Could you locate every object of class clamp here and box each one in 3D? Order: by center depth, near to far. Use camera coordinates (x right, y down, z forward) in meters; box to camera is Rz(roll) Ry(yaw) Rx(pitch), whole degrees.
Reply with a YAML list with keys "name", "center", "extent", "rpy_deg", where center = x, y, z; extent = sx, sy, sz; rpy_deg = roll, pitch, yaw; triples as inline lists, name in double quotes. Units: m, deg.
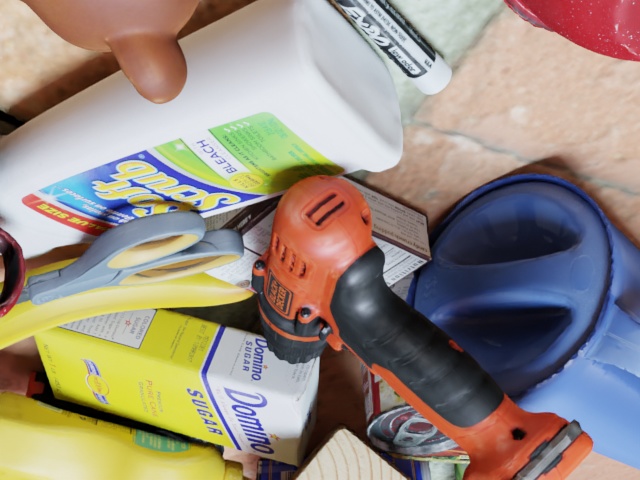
- name: "clamp"
  center: [-0.132, 0.133, 0.793]
  extent: [0.171, 0.039, 0.120]
  rpy_deg: [13, 145, -8]

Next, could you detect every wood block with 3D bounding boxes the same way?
- name: "wood block"
  center: [0.020, 0.187, 0.728]
  extent: [0.091, 0.090, 0.206]
  rpy_deg: [39, 173, 6]

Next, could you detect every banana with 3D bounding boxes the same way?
- name: "banana"
  center: [-0.139, 0.038, 0.633]
  extent: [0.197, 0.070, 0.037]
  rpy_deg: [-18, 141, -22]

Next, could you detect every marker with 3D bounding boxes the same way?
- name: "marker"
  center: [0.022, -0.108, 0.498]
  extent: [0.020, 0.020, 0.121]
  rpy_deg: [-26, 138, 28]

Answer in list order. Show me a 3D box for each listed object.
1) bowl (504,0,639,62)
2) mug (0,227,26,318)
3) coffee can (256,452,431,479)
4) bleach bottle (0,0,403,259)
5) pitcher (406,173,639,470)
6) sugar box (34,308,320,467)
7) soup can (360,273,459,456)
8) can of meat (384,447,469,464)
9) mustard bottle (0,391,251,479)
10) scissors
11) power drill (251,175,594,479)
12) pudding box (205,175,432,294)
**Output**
- name: "bowl"
  center: [0.153, -0.123, 0.433]
  extent: [0.162, 0.055, 0.162]
  rpy_deg: [-12, 149, -8]
- name: "mug"
  center: [-0.189, 0.002, 0.489]
  extent: [0.093, 0.081, 0.117]
  rpy_deg: [-30, 137, 32]
- name: "coffee can"
  center: [0.021, 0.228, 0.880]
  extent: [0.140, 0.103, 0.103]
  rpy_deg: [-4, 143, 1]
- name: "bleach bottle"
  center: [-0.090, -0.040, 0.547]
  extent: [0.251, 0.068, 0.102]
  rpy_deg: [-20, 147, 26]
- name: "pitcher"
  center: [0.179, 0.071, 0.653]
  extent: [0.145, 0.149, 0.242]
  rpy_deg: [-29, 140, 30]
- name: "sugar box"
  center: [-0.090, 0.088, 0.687]
  extent: [0.176, 0.048, 0.093]
  rpy_deg: [16, 144, 11]
- name: "soup can"
  center: [0.059, 0.076, 0.679]
  extent: [0.068, 0.102, 0.068]
  rpy_deg: [-2, 143, -2]
- name: "can of meat"
  center: [0.099, 0.124, 0.787]
  extent: [0.102, 0.057, 0.084]
  rpy_deg: [8, 145, -14]
- name: "mustard bottle"
  center: [-0.129, 0.152, 0.717]
  extent: [0.191, 0.058, 0.096]
  rpy_deg: [16, 170, -9]
- name: "scissors"
  center: [-0.138, 0.018, 0.555]
  extent: [0.201, 0.016, 0.096]
  rpy_deg: [-12, 164, -7]
- name: "power drill"
  center: [0.039, 0.070, 0.548]
  extent: [0.057, 0.188, 0.184]
  rpy_deg: [-41, 165, -19]
- name: "pudding box"
  center: [-0.004, 0.001, 0.627]
  extent: [0.113, 0.039, 0.090]
  rpy_deg: [22, 136, -34]
